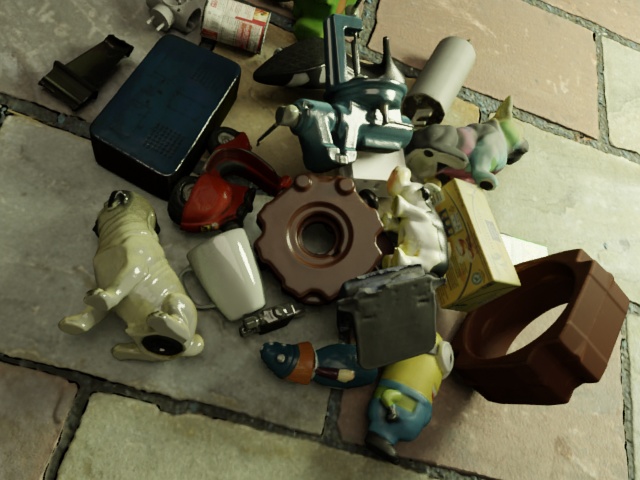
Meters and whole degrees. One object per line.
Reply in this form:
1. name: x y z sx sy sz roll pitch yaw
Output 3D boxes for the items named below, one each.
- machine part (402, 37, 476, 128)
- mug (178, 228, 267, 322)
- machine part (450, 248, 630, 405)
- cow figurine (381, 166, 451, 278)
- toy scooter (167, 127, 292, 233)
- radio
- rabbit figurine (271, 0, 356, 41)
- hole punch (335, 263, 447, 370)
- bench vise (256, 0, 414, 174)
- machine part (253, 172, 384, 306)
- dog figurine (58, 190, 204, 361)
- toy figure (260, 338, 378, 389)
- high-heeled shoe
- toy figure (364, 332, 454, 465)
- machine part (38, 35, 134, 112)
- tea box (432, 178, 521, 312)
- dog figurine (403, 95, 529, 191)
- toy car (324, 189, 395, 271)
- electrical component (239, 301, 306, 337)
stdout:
1. machine part: 0.211 -0.279 0.946 0.079 0.079 0.243 32 62 -2
2. mug: -0.124 0.054 0.695 0.109 0.081 0.107 -29 83 -2
3. machine part: 0.287 0.117 0.716 0.087 0.201 0.201 44 61 -9
4. cow figurine: 0.138 -0.024 0.750 0.098 0.068 0.167 8 67 -12
5. toy scooter: -0.118 -0.074 0.751 0.135 0.075 0.184 23 59 1
6. radio: -0.218 -0.182 0.774 0.131 0.073 0.229 25 60 -4
7. rabbit figurine: -0.024 -0.441 0.929 0.170 0.121 0.159 31 56 15
8. hole punch: 0.080 0.084 0.678 0.142 0.115 0.092 -10 27 -12
9. bench vise: 0.031 -0.214 0.753 0.224 0.129 0.240 -2 86 -23
10. machine part: -0.001 -0.002 0.720 0.179 0.056 0.179 1 80 -3
11. dog figurine: -0.209 0.040 0.670 0.172 0.121 0.191 42 36 -33
12. toy figure: -0.003 0.159 0.689 0.154 0.064 0.058 8 74 -15
13. high-heeled shoe: 0.021 -0.247 0.872 0.249 0.145 0.086 -13 51 -4
14. toy figure: 0.111 0.193 0.701 0.089 0.082 0.180 35 64 1
15. machine part: -0.336 -0.250 0.787 0.084 0.039 0.139 35 63 6
16. tea box: 0.207 0.008 0.780 0.068 0.098 0.170 11 56 -38
17. dog figurine: 0.249 -0.165 0.894 0.191 0.108 0.219 31 57 1
18. toy car: 0.078 0.014 0.786 0.089 0.053 0.202 -31 82 -22
19. electrical component: -0.058 0.101 0.698 0.094 0.063 0.021 -15 72 -24
